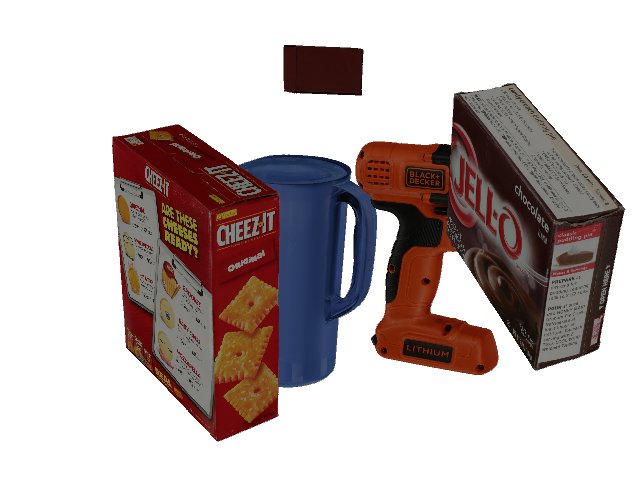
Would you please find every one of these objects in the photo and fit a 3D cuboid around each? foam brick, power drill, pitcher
[{"bbox_3d":[0.002,-0.186,1.164,0.078,0.051,0.053,0,11,-16],"label":"foam brick"},{"bbox_3d":[0.116,0.013,0.885,0.185,0.188,0.057,8,14,24],"label":"power drill"},{"bbox_3d":[-0.026,0.034,1.164,0.145,0.243,0.149,-3,18,-12],"label":"pitcher"}]

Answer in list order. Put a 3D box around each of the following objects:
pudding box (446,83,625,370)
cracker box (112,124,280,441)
[{"bbox_3d":[0.098,-0.009,0.514,0.039,0.090,0.113,-15,41,-13],"label":"pudding box"},{"bbox_3d":[-0.102,0.031,0.887,0.072,0.214,0.164,-17,34,-32],"label":"cracker box"}]
